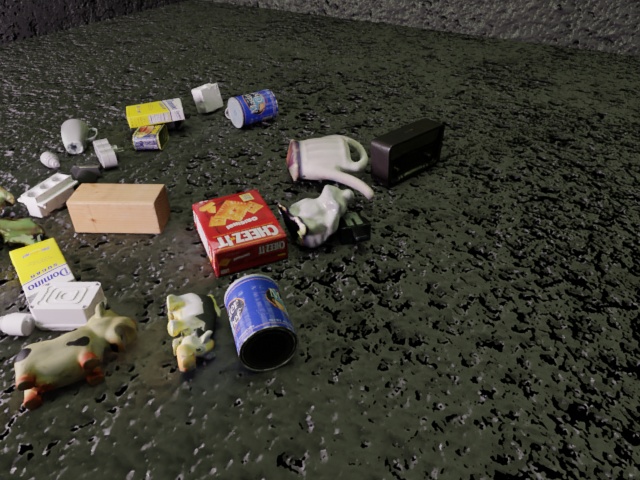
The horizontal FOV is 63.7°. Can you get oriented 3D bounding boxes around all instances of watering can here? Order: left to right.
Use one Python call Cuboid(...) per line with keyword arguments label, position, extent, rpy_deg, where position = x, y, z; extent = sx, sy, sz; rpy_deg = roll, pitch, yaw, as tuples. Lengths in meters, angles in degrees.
Cuboid(label="watering can", position=(0.024, -0.203, 1.391), extent=(0.224, 0.101, 0.356), rpy_deg=(-5, 35, -4))

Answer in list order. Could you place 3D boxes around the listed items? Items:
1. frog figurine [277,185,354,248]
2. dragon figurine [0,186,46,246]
Cuboid(label="frog figurine", position=(0.004, -0.059, 1.169), extent=(0.161, 0.121, 0.138), rpy_deg=(-26, 23, -22))
Cuboid(label="dragon figurine", position=(-0.748, -0.003, 1.145), extent=(0.244, 0.119, 0.418), rpy_deg=(-11, 44, -28))
